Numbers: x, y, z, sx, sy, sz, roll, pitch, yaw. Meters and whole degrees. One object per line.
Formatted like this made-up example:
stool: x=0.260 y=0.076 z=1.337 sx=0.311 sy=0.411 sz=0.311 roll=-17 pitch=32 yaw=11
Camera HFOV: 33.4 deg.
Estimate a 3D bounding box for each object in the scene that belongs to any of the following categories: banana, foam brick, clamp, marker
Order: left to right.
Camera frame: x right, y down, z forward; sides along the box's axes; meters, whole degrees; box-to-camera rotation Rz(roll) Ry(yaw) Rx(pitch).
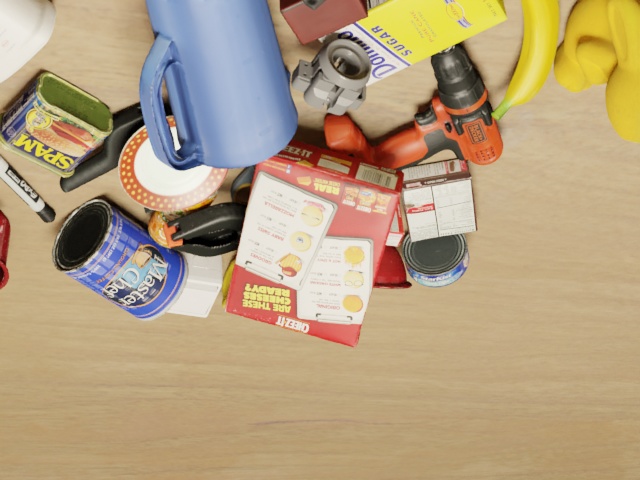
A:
marker: x=-0.357 y=-0.059 z=1.289 sx=0.020 sy=0.020 sz=0.121 roll=-17 pitch=140 yaw=15
clamp: x=-0.230 y=-0.099 z=1.237 sx=0.120 sy=0.039 sz=0.172 roll=3 pitch=136 yaw=-25
clamp: x=-0.093 y=-0.010 z=1.318 sx=0.209 sy=0.036 sz=0.165 roll=-10 pitch=151 yaw=-23
foam brick: x=0.003 y=-0.244 z=1.072 sx=0.078 sy=0.053 sz=0.051 roll=-20 pitch=139 yaw=19
banana: x=0.225 y=-0.214 z=1.130 sx=0.069 sy=0.037 sz=0.198 roll=-38 pitch=146 yaw=-32

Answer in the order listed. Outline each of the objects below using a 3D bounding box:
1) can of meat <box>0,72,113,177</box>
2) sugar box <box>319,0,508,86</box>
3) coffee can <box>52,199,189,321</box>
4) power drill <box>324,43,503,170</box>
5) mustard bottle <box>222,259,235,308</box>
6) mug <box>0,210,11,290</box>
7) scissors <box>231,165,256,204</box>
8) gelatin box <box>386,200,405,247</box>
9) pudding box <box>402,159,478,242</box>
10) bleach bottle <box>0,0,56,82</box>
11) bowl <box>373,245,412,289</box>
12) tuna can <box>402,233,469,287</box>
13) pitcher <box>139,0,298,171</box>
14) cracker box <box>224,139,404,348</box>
can of meat: x=-0.292 y=-0.128 z=1.182 sx=0.102 sy=0.057 sz=0.084 roll=28 pitch=128 yaw=-35
sugar box: x=0.093 y=-0.230 z=1.104 sx=0.176 sy=0.048 sz=0.093 roll=-25 pitch=138 yaw=22
coffee can: x=-0.249 y=0.027 z=1.342 sx=0.103 sy=0.103 sz=0.140 roll=-27 pitch=136 yaw=25
power drill: x=0.103 y=-0.133 z=1.218 sx=0.188 sy=0.057 sz=0.184 roll=-16 pitch=137 yaw=15
mustard bottle: x=-0.033 y=0.070 z=1.455 sx=0.191 sy=0.058 sz=0.096 roll=7 pitch=147 yaw=-16
mug: x=-0.420 y=0.004 z=1.310 sx=0.093 sy=0.081 sz=0.117 roll=23 pitch=134 yaw=-31
scissors: x=-0.090 y=-0.094 z=1.278 sx=0.096 sy=0.016 sz=0.201 roll=-20 pitch=139 yaw=17
gelatin box: x=0.056 y=-0.032 z=1.326 sx=0.089 sy=0.073 sz=0.030 roll=5 pitch=141 yaw=-13
pudding box: x=0.149 y=-0.049 z=1.344 sx=0.090 sy=0.039 sz=0.113 roll=-10 pitch=143 yaw=5
bleach bottle: x=-0.381 y=-0.253 z=1.011 sx=0.103 sy=0.068 sz=0.250 roll=-32 pitch=132 yaw=28
bowl: x=0.042 y=0.021 z=1.368 sx=0.162 sy=0.055 sz=0.162 roll=8 pitch=-175 yaw=-1
tuna can: x=0.151 y=0.019 z=1.391 sx=0.086 sy=0.086 sz=0.033 roll=-12 pitch=143 yaw=8
pitcher: x=-0.110 y=-0.190 z=1.058 sx=0.145 sy=0.149 sz=0.243 roll=-7 pitch=138 yaw=4
cracker box: x=-0.008 y=0.002 z=1.229 sx=0.164 sy=0.072 sz=0.214 roll=16 pitch=120 yaw=2
